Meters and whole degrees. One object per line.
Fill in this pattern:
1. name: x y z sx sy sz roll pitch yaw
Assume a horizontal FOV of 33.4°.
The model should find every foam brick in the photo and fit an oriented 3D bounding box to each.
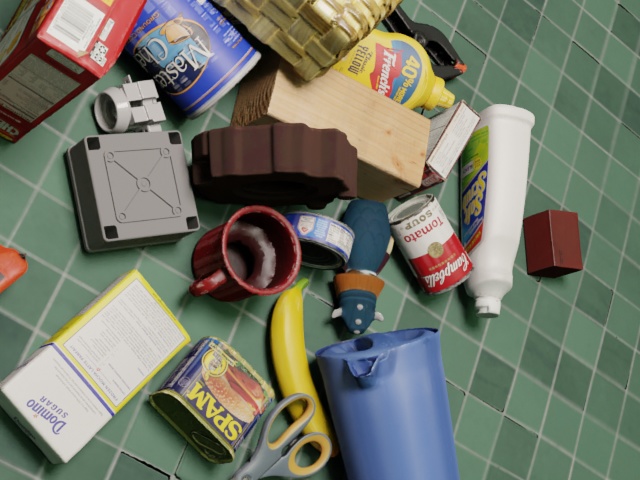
1. foam brick: 0.301 0.005 1.382 0.052 0.051 0.078 7 73 -31

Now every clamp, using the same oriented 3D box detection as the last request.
1. clamp: 0.107 -0.235 1.324 0.171 0.039 0.120 30 69 -23

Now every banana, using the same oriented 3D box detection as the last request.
1. banana: -0.019 0.137 1.142 0.069 0.037 0.198 -2 79 -37

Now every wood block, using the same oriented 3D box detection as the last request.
1. wood block: 0.013 -0.127 1.200 0.205 0.091 0.090 23 66 -27

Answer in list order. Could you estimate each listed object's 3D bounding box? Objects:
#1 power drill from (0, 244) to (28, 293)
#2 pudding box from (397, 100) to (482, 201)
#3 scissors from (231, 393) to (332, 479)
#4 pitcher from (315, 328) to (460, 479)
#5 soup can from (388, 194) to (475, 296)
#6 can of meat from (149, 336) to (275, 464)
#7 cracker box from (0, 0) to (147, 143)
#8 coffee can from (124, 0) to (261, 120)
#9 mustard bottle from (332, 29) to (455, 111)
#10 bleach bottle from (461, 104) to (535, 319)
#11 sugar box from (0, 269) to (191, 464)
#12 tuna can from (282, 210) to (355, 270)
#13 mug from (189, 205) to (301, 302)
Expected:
1. power drill: -0.365 -0.006 0.936 0.184 0.057 0.187 -43 103 -34
2. pudding box: 0.134 -0.106 1.275 0.039 0.090 0.113 41 59 -18
3. scissors: -0.061 0.247 1.082 0.096 0.016 0.201 45 72 -25
4. pitcher: 0.085 0.217 1.138 0.149 0.145 0.243 -12 93 -30
5. soup can: 0.128 0.005 1.250 0.068 0.069 0.102 -40 106 -34
6. can of meat: -0.105 0.158 1.068 0.102 0.058 0.083 48 55 -14
7. cracker box: -0.234 -0.194 0.977 0.072 0.214 0.164 33 62 -25
8. coffee can: -0.145 -0.210 1.108 0.140 0.103 0.102 47 57 -15
9. mustard bottle: 0.070 -0.198 1.243 0.191 0.058 0.096 22 98 -15
10. bleach bottle: 0.212 -0.031 1.299 0.068 0.103 0.251 11 71 -20
11. sugar box: -0.214 0.118 1.013 0.176 0.048 0.093 -44 103 -30
12. tuna can: -0.008 0.001 1.156 0.086 0.086 0.033 26 67 -26
13. mug: -0.087 0.025 1.098 0.117 0.082 0.093 -39 100 -35
